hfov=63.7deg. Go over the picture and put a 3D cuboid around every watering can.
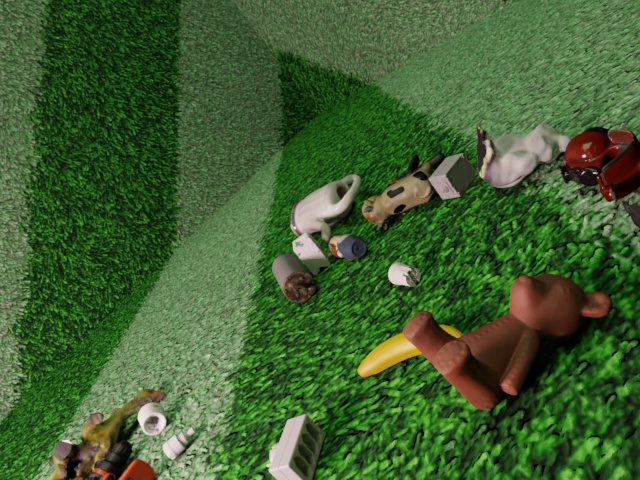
[{"bbox_3d":[0.004,-0.072,1.435,0.221,0.103,0.355,-27,21,36],"label":"watering can"}]

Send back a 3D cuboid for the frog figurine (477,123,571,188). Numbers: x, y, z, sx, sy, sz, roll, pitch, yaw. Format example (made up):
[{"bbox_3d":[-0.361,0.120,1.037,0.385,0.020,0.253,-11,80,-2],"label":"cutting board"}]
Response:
[{"bbox_3d":[0.383,-0.160,0.972,0.159,0.121,0.139,1,15,5],"label":"frog figurine"}]

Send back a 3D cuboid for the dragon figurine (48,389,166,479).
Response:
[{"bbox_3d":[-0.535,0.487,1.180,0.412,0.122,0.241,-39,0,-9],"label":"dragon figurine"}]
